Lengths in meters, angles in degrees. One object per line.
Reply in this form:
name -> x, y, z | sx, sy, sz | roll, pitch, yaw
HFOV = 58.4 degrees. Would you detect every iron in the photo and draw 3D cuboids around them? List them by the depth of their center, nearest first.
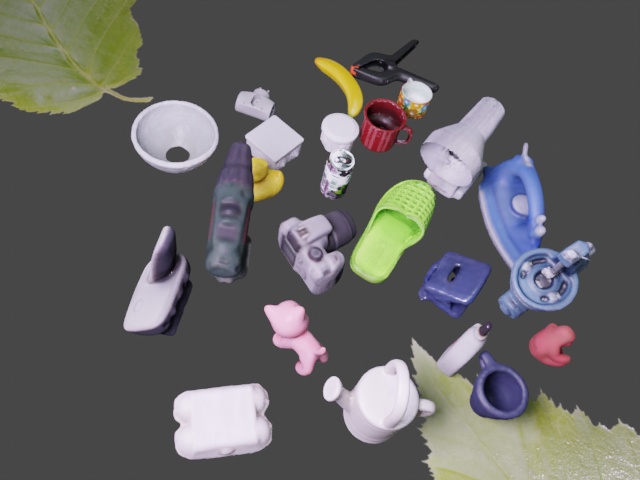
iron -> 0.414, -0.063, 1.161 | 0.119, 0.141, 0.258 | 0, 61, -10

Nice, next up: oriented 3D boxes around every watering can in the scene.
watering can -> 0.095, 0.251, 0.893 | 0.173, 0.194, 0.101 | -10, 63, -15

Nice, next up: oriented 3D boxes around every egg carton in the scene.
egg carton -> -0.152, 0.285, 0.900 | 0.150, 0.069, 0.107 | -4, 62, -13

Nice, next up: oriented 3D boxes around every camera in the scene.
camera -> 0.010, 0.004, 1.071 | 0.137, 0.101, 0.143 | -27, 69, -23

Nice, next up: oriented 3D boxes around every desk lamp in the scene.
desk lamp -> 0.285, -0.179, 1.161 | 0.118, 0.213, 0.203 | 38, 61, 12

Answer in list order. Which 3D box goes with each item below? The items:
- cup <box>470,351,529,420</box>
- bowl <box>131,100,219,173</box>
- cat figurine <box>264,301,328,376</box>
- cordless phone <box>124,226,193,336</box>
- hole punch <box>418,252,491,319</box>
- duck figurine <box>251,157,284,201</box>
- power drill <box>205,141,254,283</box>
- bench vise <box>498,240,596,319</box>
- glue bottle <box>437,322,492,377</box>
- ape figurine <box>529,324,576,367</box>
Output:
cup -> 0.290, 0.257, 0.984 | 0.092, 0.095, 0.117 | -11, 63, -16
bowl -> -0.286, -0.193, 1.143 | 0.167, 0.075, 0.167 | 5, 60, -8
cat figurine -> -0.037, 0.155, 0.968 | 0.067, 0.118, 0.127 | -39, 73, -26
cordless phone -> -0.268, 0.068, 0.934 | 0.094, 0.185, 0.147 | 11, 59, -4
hole punch -> 0.253, 0.078, 1.081 | 0.101, 0.091, 0.109 | 34, 61, 10
duck figurine -> -0.121, -0.129, 1.131 | 0.105, 0.086, 0.077 | -7, 62, -14
power drill -> -0.155, -0.025, 0.995 | 0.075, 0.208, 0.229 | 6, 60, -6
bench vise -> 0.439, 0.040, 1.062 | 0.121, 0.220, 0.208 | 37, 61, 11
glue bottle -> 0.256, 0.176, 0.978 | 0.037, 0.173, 0.078 | 39, 62, 13
ape figurine -> 0.434, 0.187, 1.052 | 0.076, 0.092, 0.078 | 12, 59, -3
